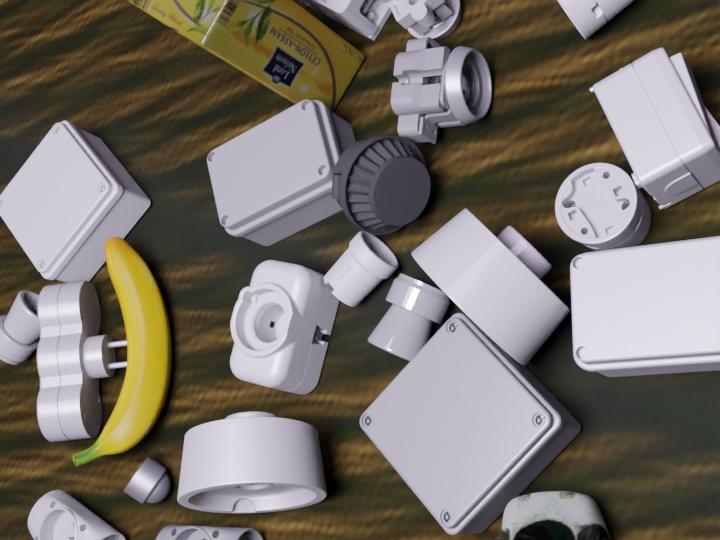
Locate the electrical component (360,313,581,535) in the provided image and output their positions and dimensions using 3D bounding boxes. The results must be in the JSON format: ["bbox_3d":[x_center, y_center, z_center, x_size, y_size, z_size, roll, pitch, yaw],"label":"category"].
[{"bbox_3d":[0.074,0.105,0.736,0.108,0.056,0.108,-49,59,11],"label":"electrical component"}]

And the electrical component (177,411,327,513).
[{"bbox_3d":[-0.079,0.138,0.791,0.108,0.108,0.060,-16,64,26],"label":"electrical component"}]

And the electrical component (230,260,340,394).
[{"bbox_3d":[-0.060,0.043,0.830,0.054,0.059,0.095,11,83,32],"label":"electrical component"}]

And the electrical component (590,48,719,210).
[{"bbox_3d":[0.201,-0.100,0.712,0.061,0.062,0.096,-29,64,21],"label":"electrical component"}]

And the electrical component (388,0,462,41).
[{"bbox_3d":[0.049,-0.208,0.834,0.048,0.055,0.066,-32,63,20],"label":"electrical component"}]

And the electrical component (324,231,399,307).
[{"bbox_3d":[0.000,0.000,0.819,0.046,0.040,0.040,-47,59,19],"label":"electrical component"}]

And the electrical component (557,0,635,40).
[{"bbox_3d":[0.165,-0.201,0.765,0.047,0.055,0.055,-35,62,15],"label":"electrical component"}]

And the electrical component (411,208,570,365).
[{"bbox_3d":[0.094,0.005,0.724,0.060,0.108,0.108,-46,59,6],"label":"electrical component"}]

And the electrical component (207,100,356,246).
[{"bbox_3d":[-0.060,-0.077,0.863,0.113,0.057,0.078,-25,66,23],"label":"electrical component"}]

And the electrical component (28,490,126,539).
[{"bbox_3d":[-0.244,0.236,0.897,0.077,0.044,0.079,25,90,33],"label":"electrical component"}]

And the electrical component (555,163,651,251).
[{"bbox_3d":[0.166,-0.039,0.725,0.055,0.047,0.055,-8,73,29],"label":"electrical component"}]

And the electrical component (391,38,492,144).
[{"bbox_3d":[0.062,-0.136,0.807,0.057,0.058,0.078,-1,77,33],"label":"electrical component"}]

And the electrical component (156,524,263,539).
[{"bbox_3d":[-0.117,0.236,0.822,0.077,0.044,0.079,-5,74,30],"label":"electrical component"}]

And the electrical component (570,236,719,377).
[{"bbox_3d":[0.195,0.025,0.686,0.113,0.057,0.078,-7,73,29],"label":"electrical component"}]

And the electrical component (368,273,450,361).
[{"bbox_3d":[0.037,0.036,0.784,0.045,0.045,0.055,23,89,33],"label":"electrical component"}]

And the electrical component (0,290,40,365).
[{"bbox_3d":[-0.309,0.053,0.984,0.055,0.045,0.045,-47,59,12],"label":"electrical component"}]

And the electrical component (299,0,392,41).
[{"bbox_3d":[0.005,-0.279,0.875,0.089,0.062,0.150,35,96,32],"label":"electrical component"}]

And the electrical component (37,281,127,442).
[{"bbox_3d":[-0.235,0.076,0.930,0.074,0.052,0.138,-7,72,6],"label":"electrical component"}]

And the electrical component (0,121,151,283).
[{"bbox_3d":[-0.263,-0.060,0.979,0.108,0.056,0.108,-49,59,11],"label":"electrical component"}]
